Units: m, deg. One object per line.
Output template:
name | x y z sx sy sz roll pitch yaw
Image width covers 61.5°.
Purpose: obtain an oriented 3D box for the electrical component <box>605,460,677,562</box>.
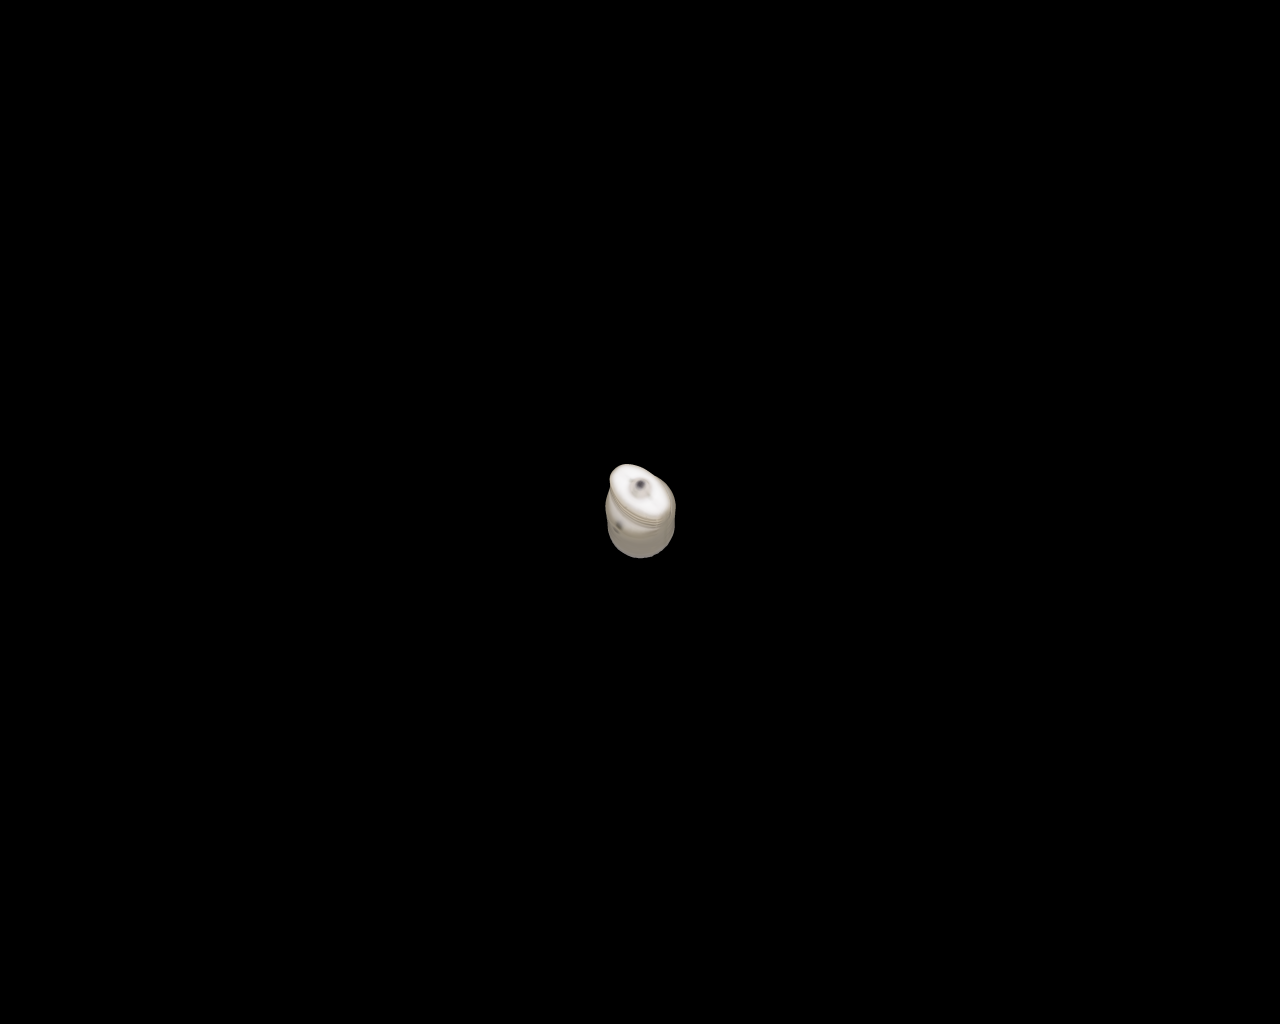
electrical component | 0.001 -0.003 0.650 0.043 0.043 0.080 0 -20 0
